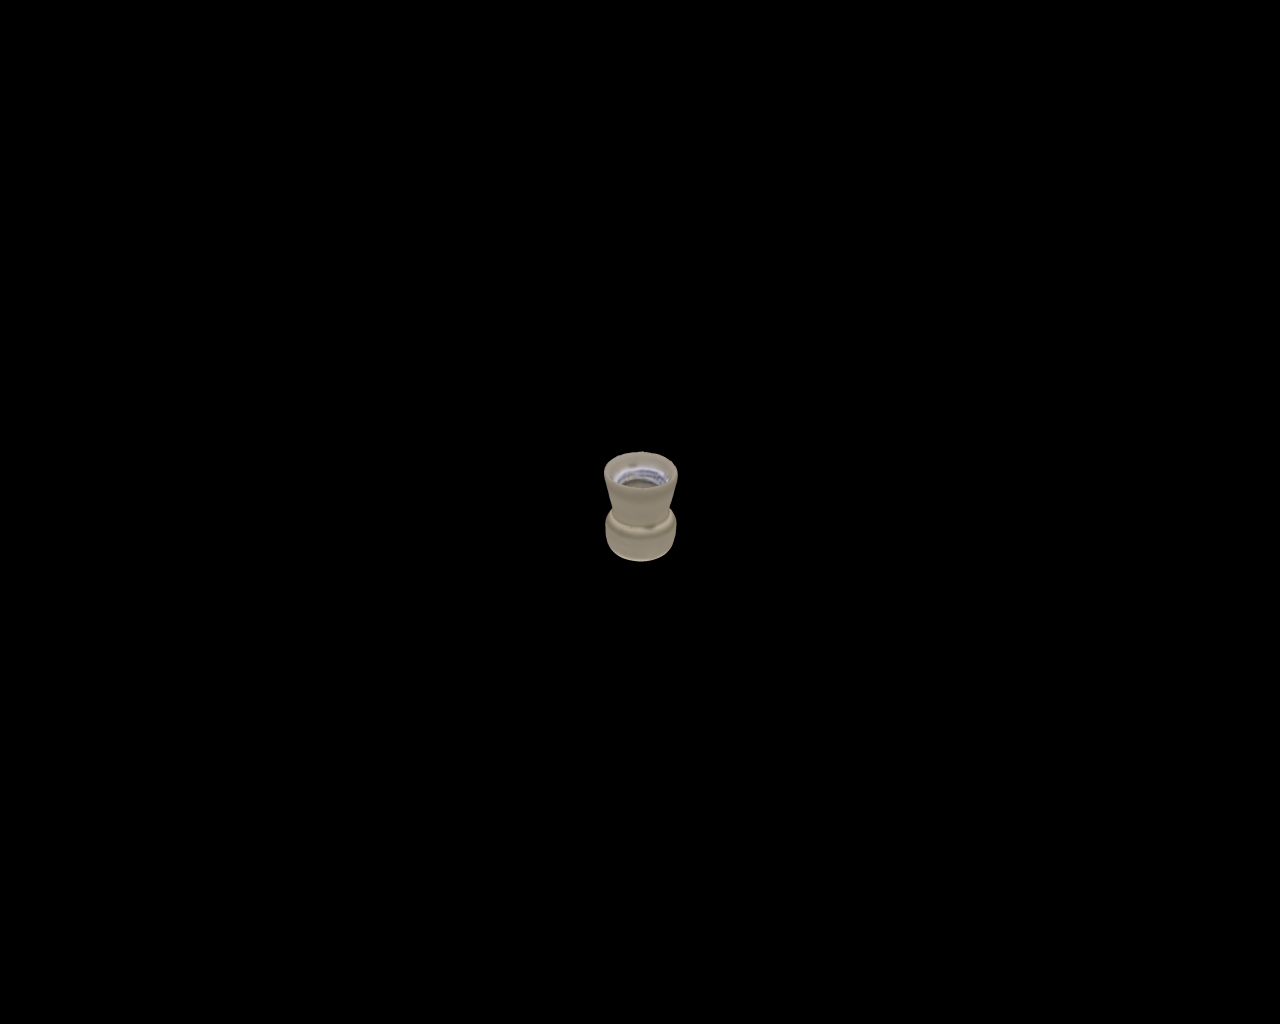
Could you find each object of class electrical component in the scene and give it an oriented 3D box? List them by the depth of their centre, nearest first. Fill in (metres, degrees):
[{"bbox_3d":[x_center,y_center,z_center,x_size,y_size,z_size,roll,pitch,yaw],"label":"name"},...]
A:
[{"bbox_3d":[0.001,-0.003,0.650,0.045,0.055,0.045,0,33,0],"label":"electrical component"}]
